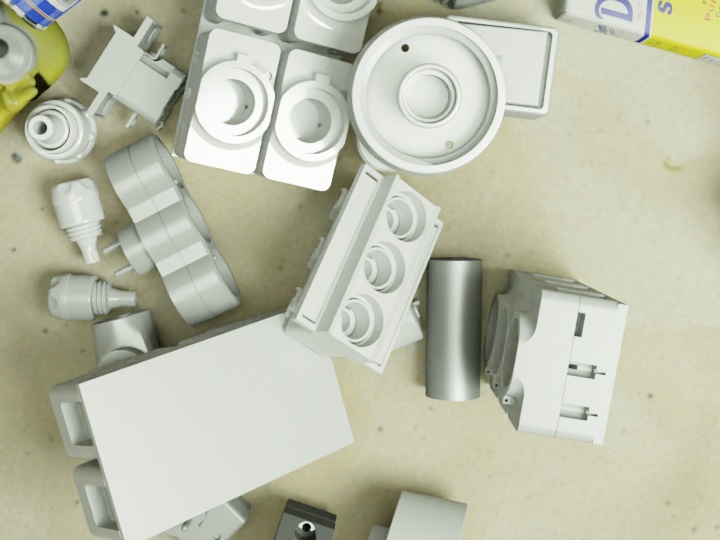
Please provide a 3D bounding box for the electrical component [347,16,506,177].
[{"bbox_3d":[0.044,-0.113,0.701,0.108,0.060,0.108,0,99,1],"label":"electrical component"}]

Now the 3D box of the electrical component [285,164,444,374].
[{"bbox_3d":[0.000,0.000,0.747,0.079,0.063,0.121,35,67,-29],"label":"electrical component"}]

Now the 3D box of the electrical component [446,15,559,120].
[{"bbox_3d":[0.088,-0.143,0.757,0.096,0.061,0.061,7,95,1],"label":"electrical component"}]

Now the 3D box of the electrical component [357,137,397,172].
[{"bbox_3d":[0.020,-0.092,0.766,0.045,0.055,0.045,0,95,2],"label":"electrical component"}]

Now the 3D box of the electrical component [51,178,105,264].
[{"bbox_3d":[-0.204,-0.035,0.787,0.035,0.035,0.061,-13,97,2],"label":"electrical component"}]

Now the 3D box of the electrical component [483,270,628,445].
[{"bbox_3d":[0.125,0.053,0.728,0.062,0.150,0.089,9,95,-1],"label":"electrical component"}]

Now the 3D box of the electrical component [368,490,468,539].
[{"bbox_3d":[0.032,0.210,0.768,0.060,0.108,0.108,17,95,6],"label":"electrical component"}]

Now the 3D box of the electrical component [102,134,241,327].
[{"bbox_3d":[-0.150,-0.021,0.777,0.074,0.052,0.138,-27,93,4],"label":"electrical component"}]

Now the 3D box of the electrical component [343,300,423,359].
[{"bbox_3d":[0.010,0.044,0.785,0.078,0.040,0.040,-24,94,3],"label":"electrical component"}]

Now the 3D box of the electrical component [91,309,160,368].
[{"bbox_3d":[-0.166,0.072,0.772,0.043,0.079,0.077,-15,94,2],"label":"electrical component"}]

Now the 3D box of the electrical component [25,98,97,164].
[{"bbox_3d":[-0.218,-0.100,0.768,0.048,0.062,0.048,0,95,2],"label":"electrical component"}]

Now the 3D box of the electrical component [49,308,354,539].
[{"bbox_3d":[-0.106,0.100,0.736,0.186,0.060,0.105,-18,95,-38],"label":"electrical component"}]

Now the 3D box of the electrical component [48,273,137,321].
[{"bbox_3d":[-0.196,0.020,0.791,0.061,0.035,0.035,1,95,-1],"label":"electrical component"}]

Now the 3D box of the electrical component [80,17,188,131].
[{"bbox_3d":[-0.158,-0.137,0.774,0.064,0.042,0.081,33,95,-5],"label":"electrical component"}]

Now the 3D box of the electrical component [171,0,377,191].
[{"bbox_3d":[-0.055,-0.157,0.744,0.105,0.060,0.186,11,95,-20],"label":"electrical component"}]

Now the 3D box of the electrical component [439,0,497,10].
[{"bbox_3d":[0.080,-0.219,0.733,0.061,0.096,0.061,-14,94,3],"label":"electrical component"}]

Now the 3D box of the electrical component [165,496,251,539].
[{"bbox_3d":[-0.128,0.170,0.781,0.047,0.075,0.083,-44,92,4],"label":"electrical component"}]
